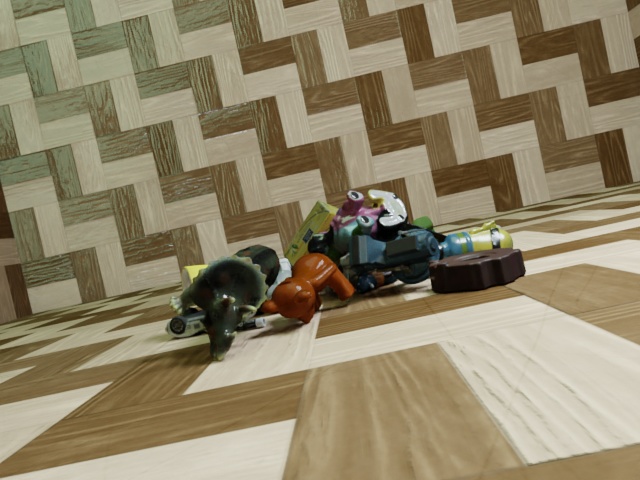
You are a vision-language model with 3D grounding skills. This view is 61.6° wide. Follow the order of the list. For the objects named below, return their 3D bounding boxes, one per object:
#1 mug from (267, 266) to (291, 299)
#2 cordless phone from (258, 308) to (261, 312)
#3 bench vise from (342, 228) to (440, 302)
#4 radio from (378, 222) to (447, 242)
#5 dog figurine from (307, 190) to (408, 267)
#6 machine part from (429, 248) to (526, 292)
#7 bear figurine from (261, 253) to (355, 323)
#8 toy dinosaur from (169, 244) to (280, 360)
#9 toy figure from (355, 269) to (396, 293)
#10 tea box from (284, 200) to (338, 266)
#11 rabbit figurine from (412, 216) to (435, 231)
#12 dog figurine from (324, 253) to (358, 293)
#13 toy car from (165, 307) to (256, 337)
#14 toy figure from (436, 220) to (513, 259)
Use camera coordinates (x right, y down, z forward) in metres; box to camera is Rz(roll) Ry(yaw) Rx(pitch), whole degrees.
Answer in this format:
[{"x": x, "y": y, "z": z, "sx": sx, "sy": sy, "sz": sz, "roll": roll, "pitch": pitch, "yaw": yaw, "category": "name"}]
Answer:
[{"x": -0.088, "y": 0.112, "z": 1.235, "sx": 0.081, "sy": 0.109, "sz": 0.107, "roll": -8, "pitch": 15, "yaw": 8, "category": "mug"}, {"x": -0.231, "y": 0.163, "z": 1.252, "sx": 0.184, "sy": 0.088, "sz": 0.147, "roll": -28, "pitch": 12, "yaw": -33, "category": "cordless phone"}, {"x": 0.174, "y": 0.048, "z": 1.166, "sx": 0.224, "sy": 0.129, "sz": 0.240, "roll": -28, "pitch": -31, "yaw": 30, "category": "bench vise"}, {"x": 0.226, "y": -0.001, "z": 1.342, "sx": 0.230, "sy": 0.073, "sz": 0.131, "roll": 20, "pitch": 0, "yaw": -1, "category": "radio"}, {"x": 0.078, "y": -0.011, "z": 1.234, "sx": 0.191, "sy": 0.108, "sz": 0.219, "roll": -2, "pitch": -34, "yaw": -31, "category": "dog figurine"}, {"x": 0.299, "y": 0.054, "z": 1.028, "sx": 0.179, "sy": 0.056, "sz": 0.179, "roll": -11, "pitch": 2, "yaw": 0, "category": "machine part"}, {"x": -0.021, "y": 0.108, "z": 1.033, "sx": 0.120, "sy": 0.131, "sz": 0.196, "roll": -23, "pitch": 18, "yaw": 21, "category": "bear figurine"}, {"x": -0.140, "y": 0.071, "z": 1.016, "sx": 0.192, "sy": 0.131, "sz": 0.405, "roll": -36, "pitch": 6, "yaw": 26, "category": "toy dinosaur"}, {"x": 0.132, "y": 0.084, "z": 1.256, "sx": 0.154, "sy": 0.058, "sz": 0.064, "roll": -17, "pitch": -28, "yaw": -48, "category": "toy figure"}, {"x": -0.003, "y": -0.004, "z": 1.349, "sx": 0.098, "sy": 0.169, "sz": 0.068, "roll": 19, "pitch": 19, "yaw": -41, "category": "tea box"}, {"x": 0.251, "y": 0.020, "z": 1.560, "sx": 0.170, "sy": 0.121, "sz": 0.159, "roll": -28, "pitch": 0, "yaw": -7, "category": "rabbit figurine"}, {"x": 0.099, "y": 0.083, "z": 1.356, "sx": 0.172, "sy": 0.121, "sz": 0.190, "roll": -46, "pitch": -40, "yaw": 3, "category": "dog figurine"}, {"x": -0.238, "y": 0.170, "z": 1.159, "sx": 0.202, "sy": 0.056, "sz": 0.073, "roll": -13, "pitch": 8, "yaw": 15, "category": "toy car"}, {"x": 0.351, "y": 0.021, "z": 1.235, "sx": 0.180, "sy": 0.089, "sz": 0.082, "roll": -10, "pitch": -28, "yaw": -4, "category": "toy figure"}]
